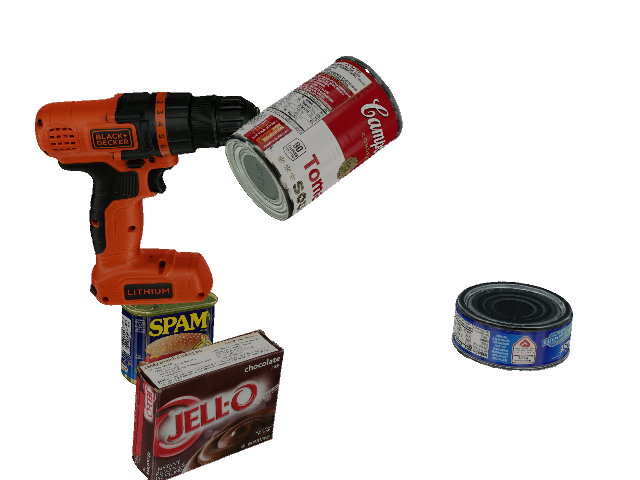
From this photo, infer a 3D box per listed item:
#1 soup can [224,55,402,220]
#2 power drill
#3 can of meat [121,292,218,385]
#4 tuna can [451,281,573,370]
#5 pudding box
[{"bbox_3d":[-0.005,-0.069,0.715,0.102,0.068,0.069,-38,15,-20],"label":"soup can"},{"bbox_3d":[-0.138,-0.037,0.910,0.184,0.188,0.057,-2,28,3],"label":"power drill"},{"bbox_3d":[-0.161,0.101,1.129,0.101,0.084,0.058,-7,19,-35],"label":"can of meat"},{"bbox_3d":[0.140,0.061,0.779,0.086,0.034,0.086,2,21,-1],"label":"tuna can"},{"bbox_3d":[-0.086,0.125,0.812,0.113,0.090,0.039,-17,39,-36],"label":"pudding box"}]
